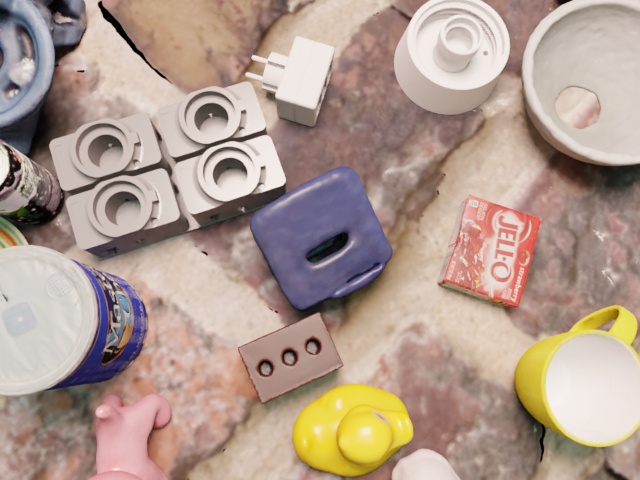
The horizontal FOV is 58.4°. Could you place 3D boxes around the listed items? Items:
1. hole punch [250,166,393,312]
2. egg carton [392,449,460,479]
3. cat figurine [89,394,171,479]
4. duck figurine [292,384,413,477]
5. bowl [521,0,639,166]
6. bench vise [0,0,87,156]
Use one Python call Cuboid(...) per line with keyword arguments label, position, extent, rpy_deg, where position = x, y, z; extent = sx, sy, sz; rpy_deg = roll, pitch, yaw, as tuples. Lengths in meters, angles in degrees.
Cuboid(label="hole punch", position=(0.005, 0.002, 0.502), extent=(0.109, 0.091, 0.101), rpy_deg=(-30, 82, -7))
Cuboid(label="egg carton", position=(0.093, 0.257, 0.470), extent=(0.107, 0.069, 0.150), rpy_deg=(-36, 83, -8))
Cuboid(label="cat figurine", position=(-0.159, 0.188, 0.447), extent=(0.067, 0.117, 0.128), rpy_deg=(-6, 80, -3))
Cuboid(label="duck figurine", position=(0.029, 0.162, 0.476), extent=(0.104, 0.086, 0.077), rpy_deg=(-9, 80, -4))
Cuboid(label="bowl", position=(0.265, -0.141, 0.549), extent=(0.167, 0.074, 0.167), rpy_deg=(1, 79, -2))
Cuboid(label="bench vise", position=(-0.282, -0.191, 0.460), extent=(0.121, 0.219, 0.207), rpy_deg=(-5, 80, -3))
